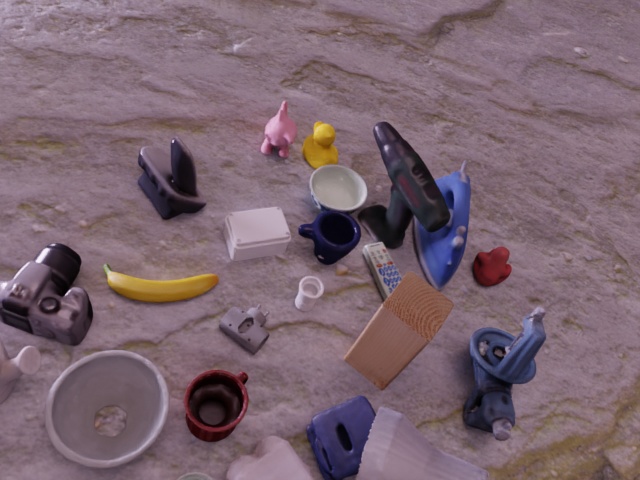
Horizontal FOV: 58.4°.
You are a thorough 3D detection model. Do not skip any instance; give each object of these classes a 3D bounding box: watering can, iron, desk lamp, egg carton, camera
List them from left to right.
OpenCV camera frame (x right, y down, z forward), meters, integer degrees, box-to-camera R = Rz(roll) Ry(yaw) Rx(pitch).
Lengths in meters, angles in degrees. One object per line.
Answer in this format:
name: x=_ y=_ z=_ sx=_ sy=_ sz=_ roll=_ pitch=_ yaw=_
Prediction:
watering can: x=-0.470 y=0.155 z=0.768 sx=0.173 sy=0.194 sz=0.100 roll=-8 pitch=59 yaw=-22
camera: x=-0.420 y=0.074 z=0.899 sx=0.143 sy=0.100 sz=0.137 roll=20 pitch=53 yaw=-3
egg carton: x=-0.060 y=0.365 z=0.828 sx=0.107 sy=0.069 sz=0.150 roll=-29 pitch=69 yaw=-31
desk lamp: x=0.132 y=0.344 z=0.813 sx=0.203 sy=0.213 sz=0.118 roll=26 pitch=53 yaw=2
iron: x=0.268 y=-0.035 z=1.165 sx=0.119 sy=0.141 sz=0.258 roll=14 pitch=53 yaw=-7

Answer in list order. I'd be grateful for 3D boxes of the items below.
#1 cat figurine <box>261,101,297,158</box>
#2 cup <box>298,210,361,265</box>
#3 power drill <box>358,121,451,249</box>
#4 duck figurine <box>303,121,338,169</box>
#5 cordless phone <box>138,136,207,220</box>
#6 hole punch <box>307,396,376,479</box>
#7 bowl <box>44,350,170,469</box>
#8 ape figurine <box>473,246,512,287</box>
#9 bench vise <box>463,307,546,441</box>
cat figurine: x=-0.081 y=-0.238 z=1.212 sx=0.067 sy=0.117 sz=0.128 roll=11 pitch=54 yaw=-10
cup: x=0.010 y=0.004 z=1.086 sx=0.118 sy=0.095 sz=0.091 roll=4 pitch=55 yaw=-15
power drill: x=0.150 y=-0.088 z=1.124 sx=0.076 sy=0.208 sz=0.229 roll=-25 pitch=67 yaw=-30
duck figurine: x=0.009 y=-0.209 z=1.240 sx=0.078 sy=0.086 sz=0.104 roll=-10 pitch=60 yaw=-23
cordless phone: x=-0.268 y=-0.140 z=1.043 sx=0.094 sy=0.185 sz=0.147 roll=-32 pitch=70 yaw=-32
hole punch: x=0.042 y=0.311 z=0.885 sx=0.101 sy=0.091 sz=0.108 roll=-13 pitch=61 yaw=-24
bowl: x=-0.303 y=0.250 z=0.829 sx=0.167 sy=0.074 sz=0.167 roll=9 pitch=54 yaw=-12
ape figurine: x=0.357 y=0.047 z=1.167 sx=0.077 sy=0.092 sz=0.076 roll=41 pitch=54 yaw=13
bench vise: x=0.325 y=0.220 z=0.956 sx=0.122 sy=0.219 sz=0.207 roll=2 pitch=56 yaw=-16
